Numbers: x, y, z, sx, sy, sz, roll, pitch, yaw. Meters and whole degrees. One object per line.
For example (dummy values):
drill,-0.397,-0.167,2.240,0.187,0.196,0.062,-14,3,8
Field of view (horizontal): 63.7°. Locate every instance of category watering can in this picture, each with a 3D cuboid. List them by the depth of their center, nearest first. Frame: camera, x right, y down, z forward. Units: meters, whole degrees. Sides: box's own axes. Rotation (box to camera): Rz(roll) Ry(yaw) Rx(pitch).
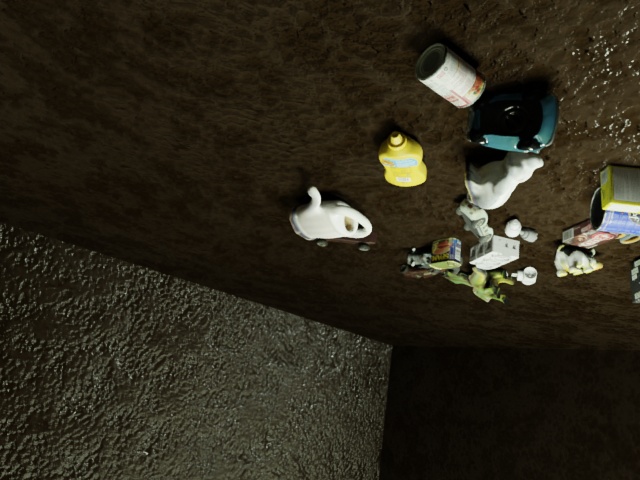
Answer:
watering can,0.005,-0.075,1.492,0.223,0.105,0.343,-5,157,36

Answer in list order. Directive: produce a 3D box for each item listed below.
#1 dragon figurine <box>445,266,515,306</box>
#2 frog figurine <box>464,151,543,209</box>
dragon figurine,0.565,0.152,1.907,0.242,0.124,0.405,3,158,44
frog figurine,0.401,-0.135,1.116,0.159,0.122,0.139,-10,-173,24
